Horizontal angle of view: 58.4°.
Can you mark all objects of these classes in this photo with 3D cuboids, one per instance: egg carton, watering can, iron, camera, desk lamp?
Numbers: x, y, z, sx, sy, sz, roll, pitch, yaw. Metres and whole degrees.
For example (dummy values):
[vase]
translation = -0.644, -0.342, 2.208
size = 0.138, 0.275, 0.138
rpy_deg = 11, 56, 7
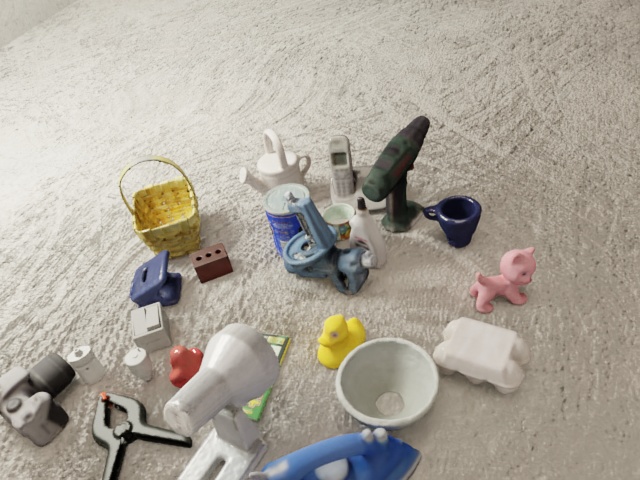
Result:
[egg carton]
translation = 0.271, 0.192, 0.960
size = 0.149, 0.069, 0.107
rpy_deg = 13, 47, 27
[watering can]
translation = -0.105, -0.171, 1.370
size = 0.100, 0.194, 0.173
rpy_deg = 25, 53, 35
[iron]
translation = 0.024, 0.323, 0.817
size = 0.258, 0.142, 0.118
rpy_deg = -21, 41, -9
[camera]
translation = -0.511, 0.273, 1.037
size = 0.142, 0.101, 0.137
rpy_deg = 20, 50, 32
[desk lamp]
translation = -0.146, 0.262, 0.873
size = 0.117, 0.214, 0.203
rpy_deg = 14, 47, 27

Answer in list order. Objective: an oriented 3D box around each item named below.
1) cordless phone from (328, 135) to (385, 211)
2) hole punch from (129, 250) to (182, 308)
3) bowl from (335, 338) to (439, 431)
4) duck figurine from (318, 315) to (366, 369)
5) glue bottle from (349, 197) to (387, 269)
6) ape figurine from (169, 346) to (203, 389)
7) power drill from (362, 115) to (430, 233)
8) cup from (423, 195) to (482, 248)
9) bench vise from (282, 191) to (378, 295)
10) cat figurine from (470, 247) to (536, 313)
[cordless phone]
translation = 0.090, -0.157, 1.313
size = 0.147, 0.185, 0.094
rpy_deg = -4, 41, 10
[hole punch]
translation = -0.356, 0.088, 1.217
size = 0.101, 0.091, 0.108
rpy_deg = -12, 41, 0
[bowl]
translation = 0.112, 0.246, 0.934
size = 0.167, 0.075, 0.167
rpy_deg = -7, 41, 6
[duck figurine]
translation = 0.035, 0.169, 1.032
size = 0.077, 0.086, 0.105
rpy_deg = 27, 54, 37
[glue bottle]
translation = 0.091, -0.019, 1.165
size = 0.077, 0.173, 0.037
rpy_deg = 17, 49, 30
[ape figurine]
translation = -0.242, 0.224, 1.033
size = 0.078, 0.092, 0.075
rpy_deg = -38, 47, -27
[power drill]
translation = 0.176, -0.131, 1.245
size = 0.075, 0.209, 0.230
rpy_deg = 20, 50, 32
[cup]
translation = 0.275, -0.032, 1.194
size = 0.117, 0.095, 0.092
rpy_deg = 3, 43, 17
[bench vise]
translation = 0.013, -0.004, 1.132
size = 0.207, 0.220, 0.121
rpy_deg = -1, 42, 13
[cat figurine]
translation = 0.342, 0.063, 1.052
size = 0.128, 0.118, 0.067
rpy_deg = -15, 41, -3
